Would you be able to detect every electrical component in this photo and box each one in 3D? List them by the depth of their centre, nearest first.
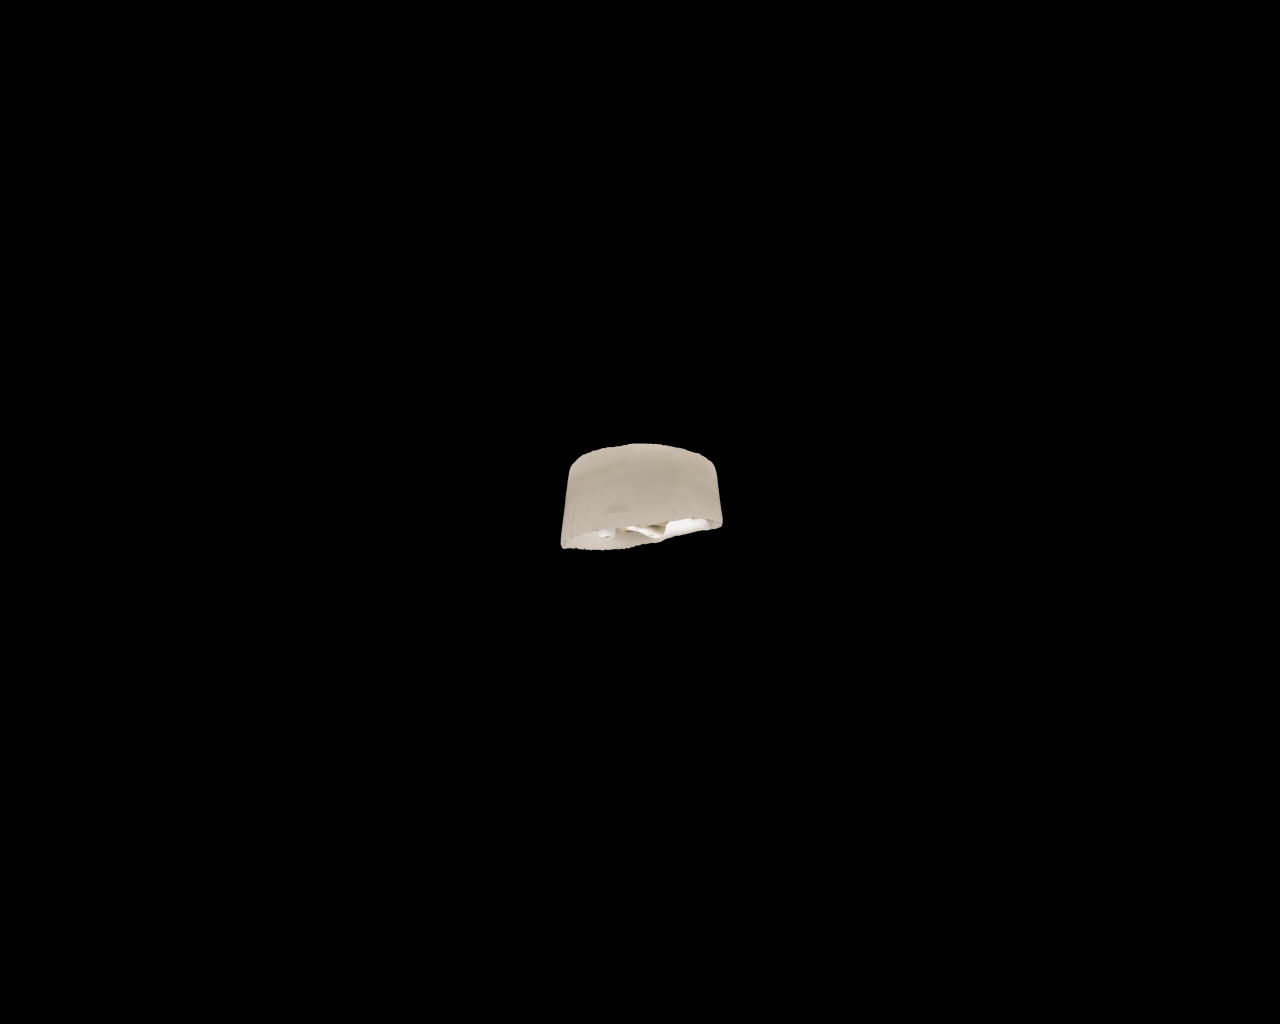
[{"bbox_3d":[0.001,-0.003,0.650,0.099,0.064,0.099,0,-19,0],"label":"electrical component"}]
